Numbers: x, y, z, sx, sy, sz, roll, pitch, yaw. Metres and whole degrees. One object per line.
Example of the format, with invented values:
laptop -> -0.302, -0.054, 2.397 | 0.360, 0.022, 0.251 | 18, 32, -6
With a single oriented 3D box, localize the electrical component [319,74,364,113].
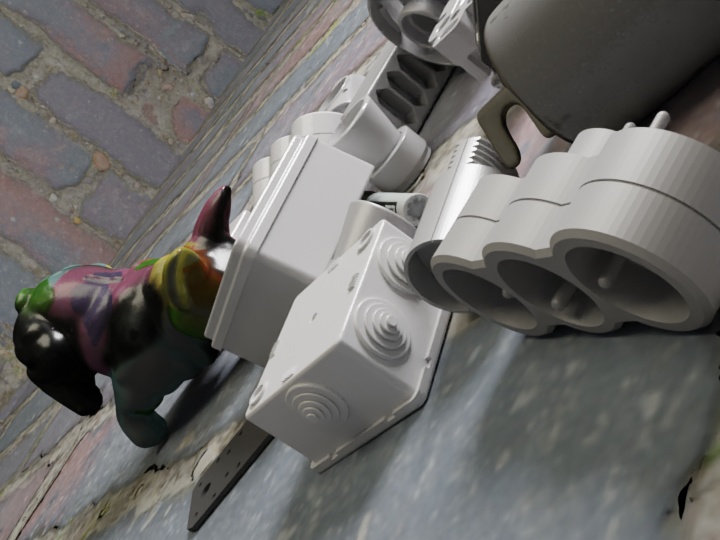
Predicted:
electrical component -> -0.017, -0.121, 0.916 | 0.079, 0.044, 0.077 | -48, 16, 22

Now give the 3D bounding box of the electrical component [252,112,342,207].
electrical component -> -0.046, -0.066, 0.866 | 0.138, 0.052, 0.073 | 146, 126, -59

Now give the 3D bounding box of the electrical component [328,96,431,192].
electrical component -> 0.013, -0.080, 0.705 | 0.045, 0.055, 0.045 | -49, 15, 18

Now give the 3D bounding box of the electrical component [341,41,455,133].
electrical component -> 0.021, -0.127, 0.804 | 0.076, 0.047, 0.083 | -28, 29, 60

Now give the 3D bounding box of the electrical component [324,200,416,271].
electrical component -> 0.000, 0.000, 0.593 | 0.065, 0.044, 0.044 | -62, 16, -12

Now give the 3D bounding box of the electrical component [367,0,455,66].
electrical component -> 0.056, -0.188, 0.740 | 0.099, 0.099, 0.064 | -23, 40, 63

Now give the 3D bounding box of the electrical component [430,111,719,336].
electrical component -> 0.081, -0.022, 0.363 | 0.073, 0.052, 0.138 | -58, 15, -15

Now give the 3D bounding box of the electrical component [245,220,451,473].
electrical component -> -0.004, 0.035, 0.509 | 0.100, 0.048, 0.099 | -41, 20, 43

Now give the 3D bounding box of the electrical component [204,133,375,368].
electrical component -> -0.044, -0.010, 0.672 | 0.108, 0.056, 0.108 | 116, 178, -51

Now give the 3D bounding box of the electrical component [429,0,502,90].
electrical component -> 0.082, -0.140, 0.621 | 0.058, 0.057, 0.078 | -36, 23, 50

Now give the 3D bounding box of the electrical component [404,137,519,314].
electrical component -> 0.051, -0.024, 0.480 | 0.043, 0.043, 0.081 | -40, 20, 44

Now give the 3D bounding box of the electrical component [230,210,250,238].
electrical component -> -0.092, -0.010, 0.889 | 0.076, 0.047, 0.083 | -37, 22, 48
